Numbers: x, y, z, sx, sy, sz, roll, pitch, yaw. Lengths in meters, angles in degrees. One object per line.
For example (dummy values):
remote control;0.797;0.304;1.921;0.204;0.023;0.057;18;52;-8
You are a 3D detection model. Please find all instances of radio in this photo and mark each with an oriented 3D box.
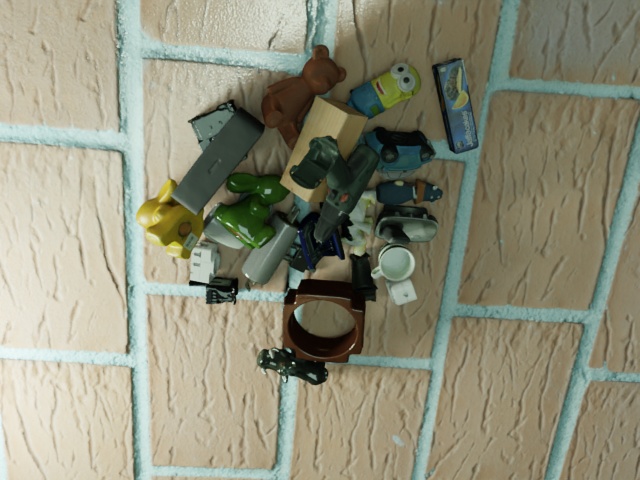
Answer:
radio;-0.211;-0.171;1.134;0.073;0.131;0.229;39;103;-15

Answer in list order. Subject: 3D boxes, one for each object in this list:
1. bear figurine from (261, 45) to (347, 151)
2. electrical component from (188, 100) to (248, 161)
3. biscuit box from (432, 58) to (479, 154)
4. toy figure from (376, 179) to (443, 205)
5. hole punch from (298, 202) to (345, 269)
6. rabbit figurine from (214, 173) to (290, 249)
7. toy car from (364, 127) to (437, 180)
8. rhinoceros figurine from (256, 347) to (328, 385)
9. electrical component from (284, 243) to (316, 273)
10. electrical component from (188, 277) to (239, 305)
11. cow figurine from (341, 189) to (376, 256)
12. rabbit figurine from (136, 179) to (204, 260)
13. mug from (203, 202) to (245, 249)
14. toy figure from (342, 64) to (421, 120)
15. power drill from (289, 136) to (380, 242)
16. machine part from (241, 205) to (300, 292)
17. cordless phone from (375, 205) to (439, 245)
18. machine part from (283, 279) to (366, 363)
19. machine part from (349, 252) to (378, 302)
bear figurine;-0.029;-0.311;1.161;0.196;0.132;0.120;-33;138;13
electrical component;-0.217;-0.234;1.212;0.115;0.058;0.134;-24;107;8
biscuit box;0.305;-0.298;1.206;0.059;0.063;0.202;-16;108;4
toy figure;0.212;-0.114;1.268;0.154;0.064;0.058;-2;71;-6
hole punch;-0.003;-0.004;1.265;0.092;0.116;0.142;-20;110;-2
rabbit figurine;-0.147;-0.084;1.212;0.159;0.121;0.170;39;75;-7
toy car;0.175;-0.191;1.226;0.162;0.109;0.102;0;132;-13
rhinoceros figurine;-0.072;0.324;1.379;0.190;0.112;0.073;23;109;-18
electrical component;-0.044;0.045;1.330;0.094;0.021;0.063;28;105;-15
electrical component;-0.262;0.123;1.323;0.119;0.075;0.047;0;108;-6
cow figurine;0.078;-0.046;1.280;0.098;0.068;0.167;8;105;1
rabbit figurine;-0.354;-0.057;1.228;0.121;0.173;0.162;32;78;-52
mug;-0.224;-0.021;1.276;0.107;0.081;0.109;36;129;-19
toy figure;0.134;-0.322;1.184;0.180;0.089;0.082;-28;103;16
power drill;0.024;-0.108;1.100;0.232;0.086;0.207;-55;145;4
machine part;-0.117;0.019;1.292;0.079;0.079;0.243;29;106;-11
cordless phone;0.207;-0.020;1.233;0.147;0.184;0.088;6;104;-4
machine part;0.011;0.200;1.335;0.202;0.087;0.200;4;117;7
machine part;0.102;0.095;1.346;0.084;0.039;0.138;-2;110;5
